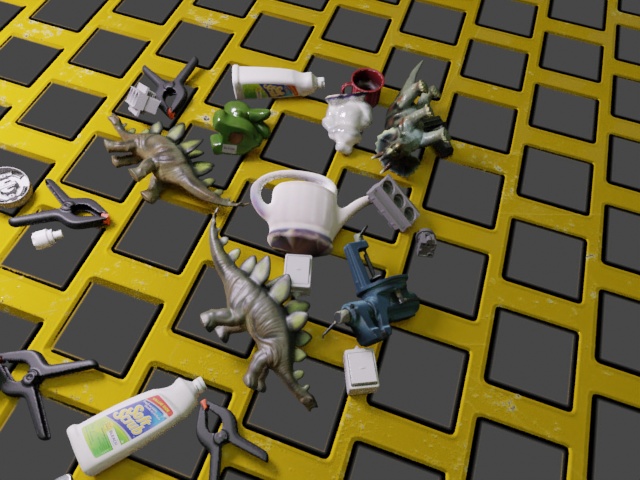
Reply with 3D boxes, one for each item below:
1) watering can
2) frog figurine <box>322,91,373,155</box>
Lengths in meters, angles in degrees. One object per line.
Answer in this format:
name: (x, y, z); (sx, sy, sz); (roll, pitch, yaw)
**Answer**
watering can: (0.004, -0.062, 1.224); (0.347, 0.102, 0.229); (9, 60, -8)
frog figurine: (0.077, -0.310, 1.387); (0.138, 0.123, 0.159); (-7, 96, -15)
